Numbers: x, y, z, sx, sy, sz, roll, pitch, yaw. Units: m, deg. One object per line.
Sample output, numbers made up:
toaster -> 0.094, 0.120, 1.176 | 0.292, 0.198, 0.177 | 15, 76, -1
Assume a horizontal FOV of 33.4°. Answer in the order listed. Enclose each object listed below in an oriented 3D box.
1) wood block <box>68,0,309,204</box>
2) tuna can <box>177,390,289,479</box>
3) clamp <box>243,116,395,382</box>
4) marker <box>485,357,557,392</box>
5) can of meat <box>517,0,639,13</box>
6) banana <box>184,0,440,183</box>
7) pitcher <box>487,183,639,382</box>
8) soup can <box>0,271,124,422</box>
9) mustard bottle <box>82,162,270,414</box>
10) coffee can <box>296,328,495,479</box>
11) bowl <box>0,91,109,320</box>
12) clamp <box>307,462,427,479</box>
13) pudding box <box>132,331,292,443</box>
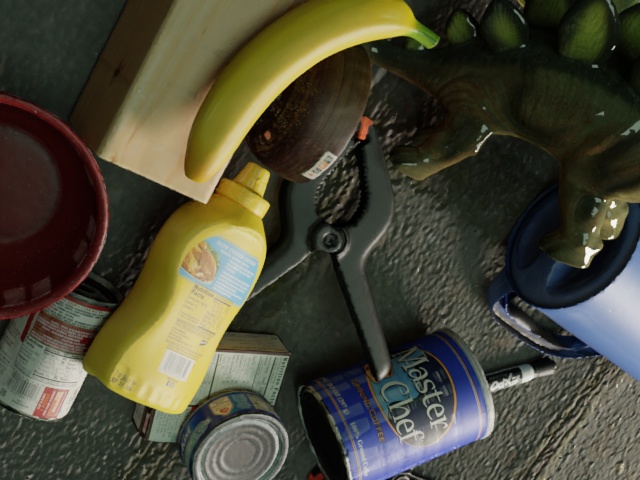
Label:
wood block -> -0.080, -0.144, 0.734 | 0.090, 0.091, 0.206 | 24, 100, -33
tuna can -> -0.069, 0.165, 0.859 | 0.086, 0.034, 0.086 | -12, 121, -21
clamp -> -0.006, 0.001, 0.851 | 0.164, 0.036, 0.210 | 10, 95, -12
marker -> 0.173, 0.133, 1.016 | 0.121, 0.020, 0.020 | -12, 116, -21
can of meat -> 0.218, -0.217, 0.850 | 0.057, 0.084, 0.102 | 36, 93, -33
banana -> -0.014, -0.112, 0.696 | 0.197, 0.037, 0.069 | -31, 103, -8
pitcher -> 0.280, 0.059, 0.983 | 0.242, 0.149, 0.145 | 37, 77, -36
soup can -> -0.196, 0.074, 0.784 | 0.068, 0.069, 0.102 | 22, 101, -31
mustard bottle -> -0.091, 0.029, 0.784 | 0.096, 0.058, 0.191 | 35, 83, -51
coffee can -> 0.064, 0.148, 0.920 | 0.140, 0.103, 0.103 | -19, 118, -17
bowl -> -0.223, -0.029, 0.721 | 0.162, 0.055, 0.162 | -2, 112, -6
clamp -> 0.075, 0.206, 0.989 | 0.171, 0.039, 0.120 | 2, 110, -26
pudding box -> -0.088, 0.121, 0.874 | 0.113, 0.039, 0.090 | 6, 109, -30
